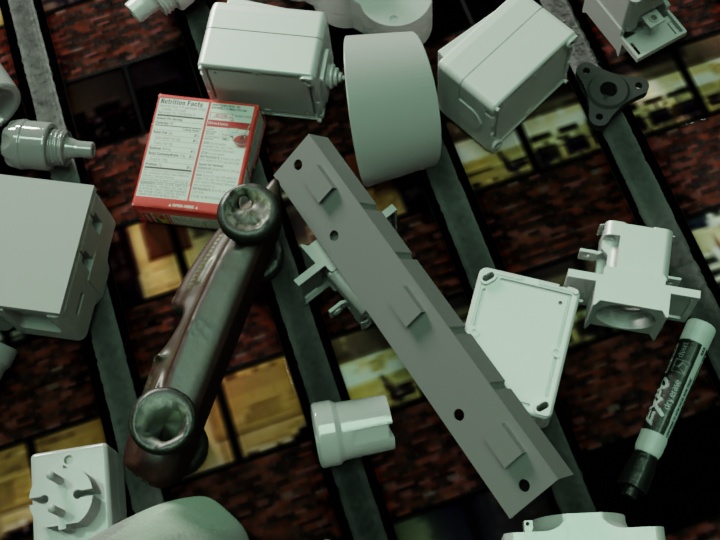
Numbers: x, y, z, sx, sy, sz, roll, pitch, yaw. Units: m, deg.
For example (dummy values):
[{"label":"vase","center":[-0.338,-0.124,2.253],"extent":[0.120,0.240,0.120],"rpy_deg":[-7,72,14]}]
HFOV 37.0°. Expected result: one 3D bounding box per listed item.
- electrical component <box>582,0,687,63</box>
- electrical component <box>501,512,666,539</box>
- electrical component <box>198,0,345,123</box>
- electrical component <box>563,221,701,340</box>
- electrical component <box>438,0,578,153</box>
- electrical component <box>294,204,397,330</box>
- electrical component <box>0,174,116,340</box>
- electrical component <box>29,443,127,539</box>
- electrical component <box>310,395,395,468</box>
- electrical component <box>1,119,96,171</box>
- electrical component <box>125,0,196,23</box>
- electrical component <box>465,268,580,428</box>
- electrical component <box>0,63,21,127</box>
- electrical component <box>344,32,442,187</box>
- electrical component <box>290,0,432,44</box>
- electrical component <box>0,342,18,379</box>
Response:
[{"label":"electrical component","center":[0.188,-0.190,0.746],"extent":[0.042,0.063,0.081],"rpy_deg":[-30,70,-7]},{"label":"electrical component","center":[0.128,0.171,0.615],"extent":[0.089,0.050,0.055],"rpy_deg":[-3,69,3]},{"label":"electrical component","center":[-0.056,-0.146,0.746],"extent":[0.096,0.061,0.061],"rpy_deg":[7,70,7]},{"label":"electrical component","center":[0.172,0.005,0.682],"extent":[0.081,0.042,0.063],"rpy_deg":[10,68,7]},{"label":"electrical component","center":[0.101,-0.141,0.733],"extent":[0.096,0.061,0.061],"rpy_deg":[-43,72,-12]},{"label":"electrical component","center":[0.000,0.000,0.696],"extent":[0.081,0.042,0.063],"rpy_deg":[-39,74,-10]},{"label":"electrical component","center":[-0.247,-0.012,0.706],"extent":[0.150,0.061,0.089],"rpy_deg":[7,69,7]},{"label":"electrical component","center":[-0.171,0.137,0.635],"extent":[0.047,0.076,0.065],"rpy_deg":[-9,68,0]},{"label":"electrical component","center":[-0.005,0.097,0.660],"extent":[0.046,0.040,0.040],"rpy_deg":[-10,68,-6]},{"label":"electrical component","center":[-0.215,-0.086,0.748],"extent":[0.061,0.035,0.035],"rpy_deg":[5,69,3]},{"label":"electrical component","center":[-0.143,-0.207,0.786],"extent":[0.062,0.048,0.048],"rpy_deg":[-41,71,-4]},{"label":"electrical component","center":[0.093,0.056,0.661],"extent":[0.062,0.061,0.096],"rpy_deg":[14,77,11]},{"label":"electrical component","center":[-0.274,-0.128,0.759],"extent":[0.055,0.055,0.047],"rpy_deg":[-38,75,-11]},{"label":"electrical component","center":[0.016,-0.107,0.707],"extent":[0.064,0.099,0.099],"rpy_deg":[-12,68,-7]},{"label":"electrical component","center":[-0.011,-0.213,0.763],"extent":[0.138,0.073,0.052],"rpy_deg":[32,74,15]},{"label":"electrical component","center":[-0.248,0.065,0.689],"extent":[0.040,0.040,0.046],"rpy_deg":[20,77,11]}]
